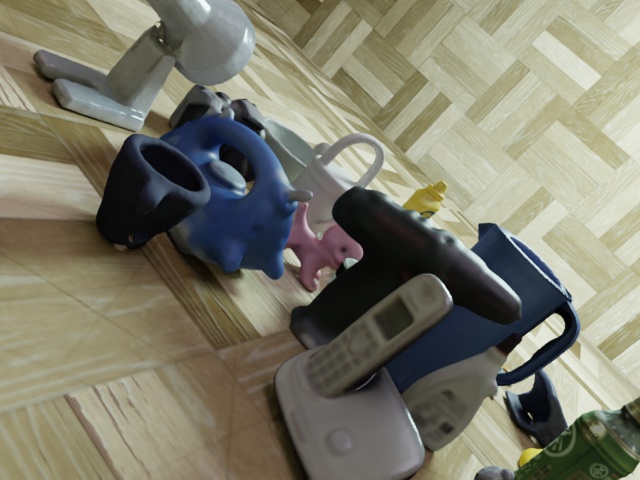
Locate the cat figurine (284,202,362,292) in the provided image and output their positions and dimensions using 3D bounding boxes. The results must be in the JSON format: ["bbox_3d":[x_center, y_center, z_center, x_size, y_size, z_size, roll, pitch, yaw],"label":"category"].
[{"bbox_3d":[0.007,0.003,0.783,0.128,0.117,0.067,40,18,-9],"label":"cat figurine"}]

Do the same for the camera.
[{"bbox_3d":[-0.137,-0.161,0.873,0.144,0.100,0.136,29,23,-39],"label":"camera"}]

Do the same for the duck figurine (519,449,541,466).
[{"bbox_3d":[0.346,0.324,0.831,0.077,0.086,0.105,49,19,18],"label":"duck figurine"}]

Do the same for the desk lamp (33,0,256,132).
[{"bbox_3d":[-0.208,-0.248,0.735,0.117,0.213,0.204,50,19,22],"label":"desk lamp"}]

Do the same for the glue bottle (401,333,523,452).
[{"bbox_3d":[0.167,0.167,0.661,0.078,0.173,0.037,42,18,-4],"label":"glue bottle"}]

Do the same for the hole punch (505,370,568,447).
[{"bbox_3d":[0.391,0.291,0.995,0.101,0.091,0.108,40,18,-10],"label":"hole punch"}]

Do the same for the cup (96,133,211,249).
[{"bbox_3d":[-0.165,-0.031,0.528,0.092,0.095,0.117,37,19,-18],"label":"cup"}]

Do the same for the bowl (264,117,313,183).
[{"bbox_3d":[-0.059,-0.141,1.039,0.168,0.074,0.167,38,18,-15],"label":"bowl"}]

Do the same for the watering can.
[{"bbox_3d":[0.016,-0.091,0.891,0.101,0.194,0.172,18,30,-53],"label":"watering can"}]

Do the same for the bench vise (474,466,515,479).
[{"bbox_3d":[0.229,0.274,0.476,0.207,0.219,0.121,43,18,-1],"label":"bench vise"}]

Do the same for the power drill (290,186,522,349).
[{"bbox_3d":[0.075,0.061,0.648,0.229,0.208,0.076,48,18,13],"label":"power drill"}]

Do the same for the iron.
[{"bbox_3d":[-0.113,-0.078,0.669,0.257,0.141,0.119,53,20,28],"label":"iron"}]

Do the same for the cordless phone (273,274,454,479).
[{"bbox_3d":[0.055,0.124,0.498,0.094,0.185,0.147,26,24,-43],"label":"cordless phone"}]
